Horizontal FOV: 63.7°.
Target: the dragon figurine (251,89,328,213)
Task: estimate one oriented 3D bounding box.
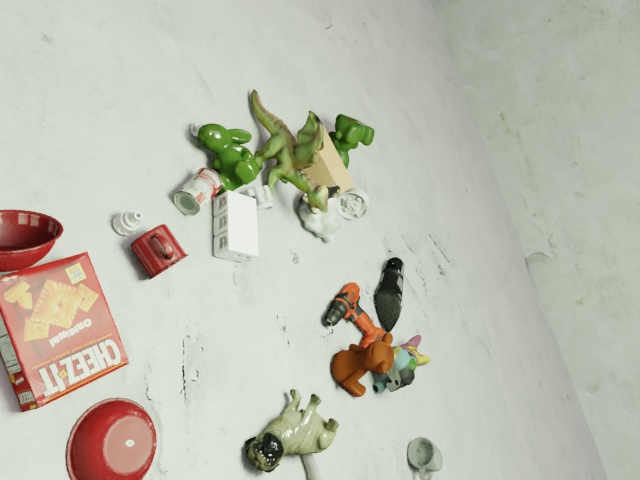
[{"bbox_3d":[-0.070,-0.259,1.371,0.123,0.240,0.412,-11,82,-47],"label":"dragon figurine"}]

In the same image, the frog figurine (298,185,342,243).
[{"bbox_3d":[0.005,-0.075,1.488,0.155,0.123,0.140,80,26,-49],"label":"frog figurine"}]

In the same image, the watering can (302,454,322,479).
[{"bbox_3d":[0.031,0.659,1.117,0.348,0.102,0.228,50,39,0],"label":"watering can"}]
